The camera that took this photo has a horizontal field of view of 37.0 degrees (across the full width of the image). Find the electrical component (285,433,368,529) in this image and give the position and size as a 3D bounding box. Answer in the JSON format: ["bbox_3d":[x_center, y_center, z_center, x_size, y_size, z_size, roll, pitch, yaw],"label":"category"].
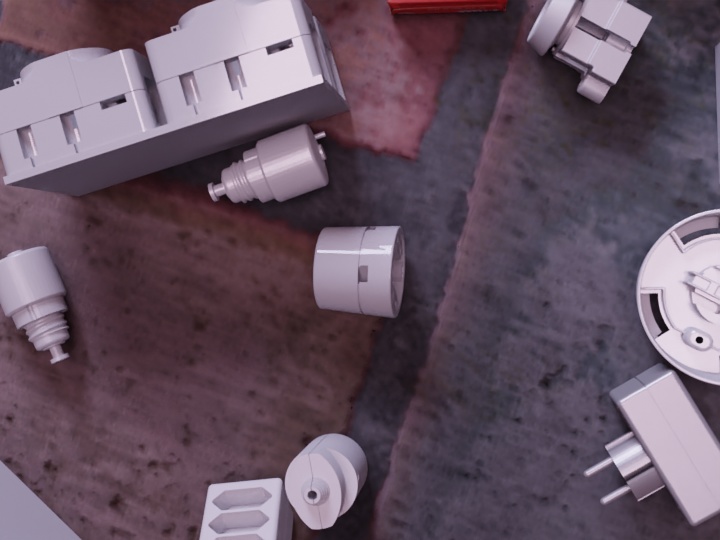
[{"bbox_3d":[-0.022,0.125,0.639,0.043,0.081,0.043,0,91,7],"label":"electrical component"}]

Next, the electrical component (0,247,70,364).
[{"bbox_3d":[-0.205,0.021,0.682,0.040,0.040,0.078,-24,88,7],"label":"electrical component"}]

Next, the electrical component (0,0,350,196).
[{"bbox_3d":[-0.110,-0.102,0.636,0.186,0.105,0.060,-17,88,7],"label":"electrical component"}]

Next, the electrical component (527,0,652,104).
[{"bbox_3d":[0.133,-0.141,0.636,0.055,0.048,0.066,28,94,-2],"label":"electrical component"}]

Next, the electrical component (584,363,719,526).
[{"bbox_3d":[0.170,0.110,0.632,0.076,0.047,0.083,-31,87,6],"label":"electrical component"}]

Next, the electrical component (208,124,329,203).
[{"bbox_3d":[-0.055,-0.061,0.662,0.078,0.040,0.040,-19,88,7],"label":"electrical component"}]

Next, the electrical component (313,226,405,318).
[{"bbox_3d":[0.000,0.000,0.650,0.047,0.055,0.055,3,91,11],"label":"electrical component"}]

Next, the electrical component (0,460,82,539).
[{"bbox_3d":[-0.224,0.184,0.653,0.186,0.105,0.060,42,95,5],"label":"electrical component"}]

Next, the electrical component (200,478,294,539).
[{"bbox_3d":[-0.066,0.184,0.654,0.047,0.083,0.075,-7,128,7],"label":"electrical component"}]

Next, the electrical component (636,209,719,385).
[{"bbox_3d":[0.209,0.015,0.618,0.099,0.064,0.099,0,91,7],"label":"electrical component"}]
